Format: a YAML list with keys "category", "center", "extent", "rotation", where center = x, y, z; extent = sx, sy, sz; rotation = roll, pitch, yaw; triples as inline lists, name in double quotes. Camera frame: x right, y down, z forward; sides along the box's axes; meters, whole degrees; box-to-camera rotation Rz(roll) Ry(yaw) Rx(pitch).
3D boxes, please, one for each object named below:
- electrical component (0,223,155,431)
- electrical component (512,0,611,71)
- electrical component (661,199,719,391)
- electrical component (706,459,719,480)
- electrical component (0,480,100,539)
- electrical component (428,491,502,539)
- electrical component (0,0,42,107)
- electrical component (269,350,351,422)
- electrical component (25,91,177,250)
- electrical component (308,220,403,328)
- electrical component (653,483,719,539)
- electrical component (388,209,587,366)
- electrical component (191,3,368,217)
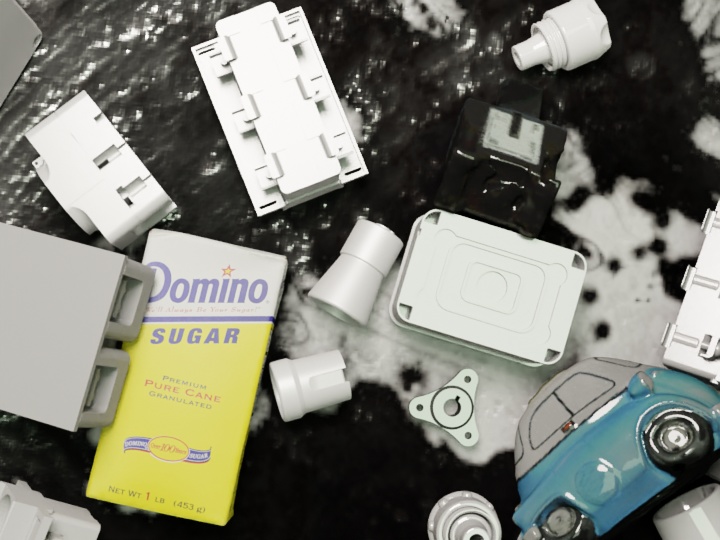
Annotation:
- category: "electrical component"
  center: [-0.233, 0.024, 0.669]
  extent: [0.186, 0.060, 0.105]
  rotation: [14, 85, 12]
- category: "electrical component"
  center: [0.134, -0.155, 0.729]
  extent: [0.062, 0.043, 0.043]
  rotation: [-24, 87, -3]
- category: "electrical component"
  center: [0.248, 0.018, 0.708]
  extent: [0.063, 0.079, 0.121]
  rotation: [18, 84, 27]
- category: "electrical component"
  center: [0.293, 0.137, 0.683]
  extent: [0.109, 0.108, 0.056]
  rotation: [27, 88, -1]
- category: "electrical component"
  center: [-0.214, 0.203, 0.670]
  extent: [0.063, 0.079, 0.121]
  rotation: [24, 84, -28]
- category: "electrical component"
  center: [0.070, 0.169, 0.691]
  extent: [0.048, 0.062, 0.048]
  rotation: [0, 86, -3]
- category: "electrical component"
  center: [-0.262, -0.134, 0.674]
  extent: [0.056, 0.108, 0.108]
  rotation: [30, 85, 2]
- category: "electrical component"
  center: [-0.033, 0.074, 0.706]
  extent: [0.046, 0.040, 0.040]
  rotation: [-14, 86, -10]
- category: "electrical component"
  center: [-0.171, -0.061, 0.702]
  extent: [0.056, 0.050, 0.089]
  rotation: [-38, 88, -5]
- category: "electrical component"
  center: [0.000, 0.000, 0.712]
  extent: [0.044, 0.044, 0.065]
  rotation: [29, 80, 0]
- category: "electrical component"
  center: [0.225, 0.172, 0.704]
  extent: [0.055, 0.055, 0.047]
  rotation: [-29, 84, -5]
- category: "electrical component"
  center: [0.082, 0.013, 0.707]
  extent: [0.113, 0.057, 0.078]
  rotation: [17, 85, -2]
- category: "electrical component"
  center: [-0.053, -0.107, 0.706]
  extent: [0.079, 0.063, 0.121]
  rotation: [-22, 87, -4]
